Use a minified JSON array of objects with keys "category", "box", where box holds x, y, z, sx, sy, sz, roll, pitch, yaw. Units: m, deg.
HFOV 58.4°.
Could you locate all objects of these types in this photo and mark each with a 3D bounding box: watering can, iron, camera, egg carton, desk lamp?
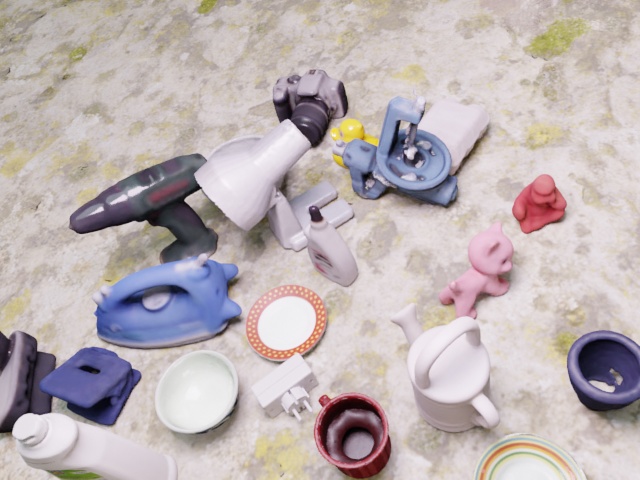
[{"category":"watering can","box":[0.151,0.152,0.701,0.172,0.194,0.101,24,64,29]},{"category":"iron","box":[-0.259,0.090,0.892,0.258,0.142,0.118,-15,52,4]},{"category":"camera","box":[-0.032,-0.257,1.109,0.142,0.101,0.137,6,57,19]},{"category":"egg carton","box":[0.224,-0.184,1.006,0.107,0.069,0.150,24,64,29]},{"category":"desk lamp","box":[-0.072,-0.081,0.920,0.203,0.214,0.117,-32,53,-9]}]

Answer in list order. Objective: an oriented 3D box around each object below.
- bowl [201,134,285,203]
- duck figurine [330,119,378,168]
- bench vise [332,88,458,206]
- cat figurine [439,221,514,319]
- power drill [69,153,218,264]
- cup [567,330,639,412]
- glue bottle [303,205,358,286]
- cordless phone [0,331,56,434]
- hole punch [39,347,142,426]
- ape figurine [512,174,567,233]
[{"category":"bowl","box":[-0.133,-0.111,1.047,0.167,0.075,0.167,-7,53,10]},{"category":"duck figurine","box":[0.067,-0.181,1.036,0.104,0.086,0.077,6,57,19]},{"category":"bench vise","box":[0.110,-0.139,0.909,0.207,0.220,0.121,-2,54,14]},{"category":"cat figurine","box":[0.226,0.038,0.812,0.128,0.118,0.067,-38,54,-13]},{"category":"power drill","box":[-0.260,-0.033,0.940,0.230,0.209,0.075,-38,54,-13]},{"category":"cup","box":[0.358,0.171,0.694,0.117,0.095,0.092,5,56,19]},{"category":"glue bottle","box":[0.008,0.003,0.863,0.078,0.173,0.037,24,64,29]},{"category":"cordless phone","box":[-0.488,0.192,0.853,0.094,0.185,0.147,-21,52,0]},{"category":"hole punch","box":[-0.344,0.209,0.861,0.108,0.091,0.101,11,59,22]},{"category":"ape figurine","box":[0.336,-0.063,0.873,0.077,0.092,0.076,11,59,22]}]
